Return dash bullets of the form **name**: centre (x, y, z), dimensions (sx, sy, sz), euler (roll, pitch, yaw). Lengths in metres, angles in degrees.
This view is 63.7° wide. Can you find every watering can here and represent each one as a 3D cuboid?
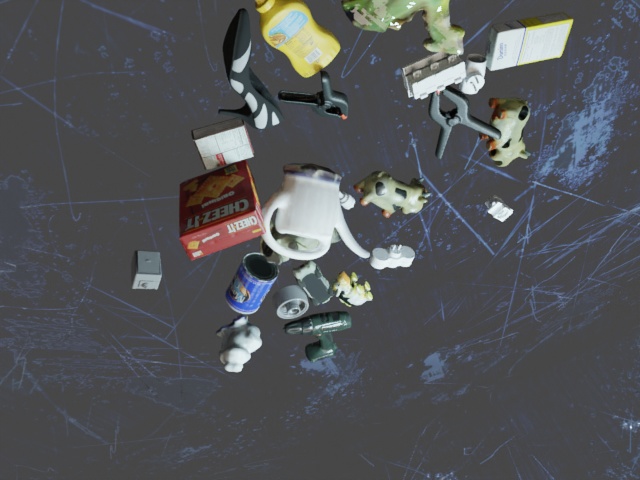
- **watering can**: centre (0.004, -0.062, 1.231), dimensions (0.347, 0.104, 0.224), euler (8, 91, -41)

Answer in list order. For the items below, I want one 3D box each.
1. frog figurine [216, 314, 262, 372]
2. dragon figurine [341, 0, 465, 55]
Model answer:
- **frog figurine**: centre (-0.241, 0.328, 1.558), dimensions (0.137, 0.163, 0.120), euler (-19, 140, -2)
- **dragon figurine**: centre (0.141, -0.473, 0.924), dimensions (0.407, 0.125, 0.239), euler (26, 129, -30)
